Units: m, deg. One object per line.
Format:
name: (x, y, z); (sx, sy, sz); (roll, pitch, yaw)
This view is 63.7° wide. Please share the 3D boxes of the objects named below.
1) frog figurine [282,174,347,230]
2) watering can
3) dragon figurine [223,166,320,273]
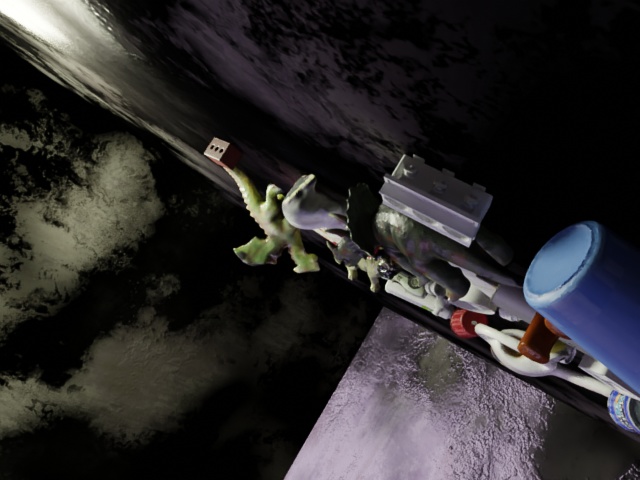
frog figurine: (0.003, -0.055, 1.087); (0.158, 0.125, 0.136); (45, 151, -12)
watering can: (0.563, 0.312, 1.324); (0.350, 0.104, 0.222); (27, 174, 22)
dragon figurine: (-0.163, -0.036, 1.528); (0.409, 0.243, 0.122); (31, 177, -10)
